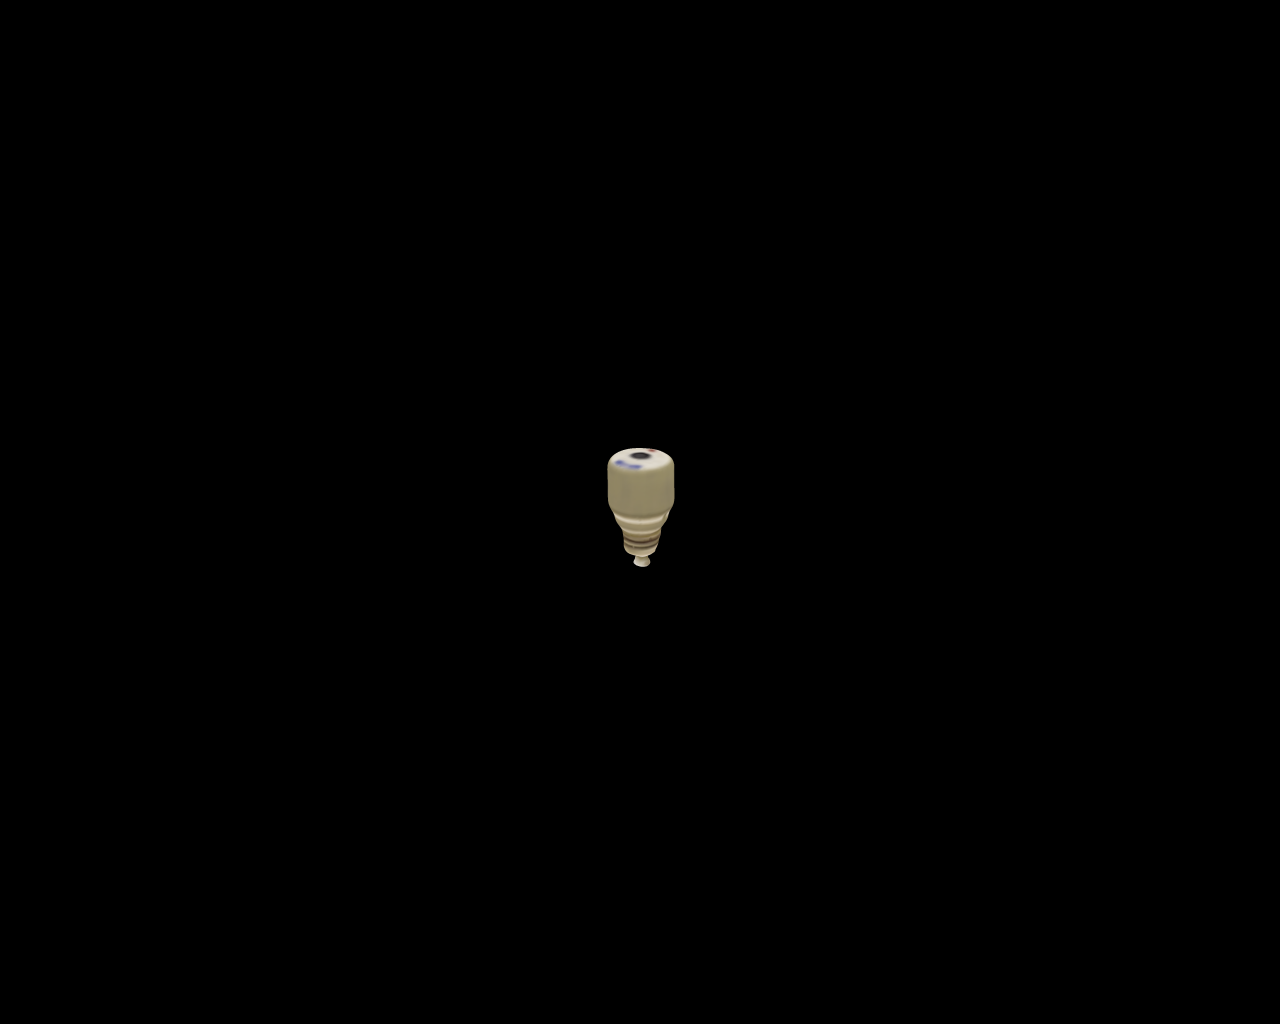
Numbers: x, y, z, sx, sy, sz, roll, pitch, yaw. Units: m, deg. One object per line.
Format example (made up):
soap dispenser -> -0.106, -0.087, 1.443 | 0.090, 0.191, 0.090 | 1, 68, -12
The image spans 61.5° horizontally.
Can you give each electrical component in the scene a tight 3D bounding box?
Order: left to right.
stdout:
electrical component -> 0.001, -0.003, 0.650 | 0.040, 0.078, 0.040 | 0, 24, 0
